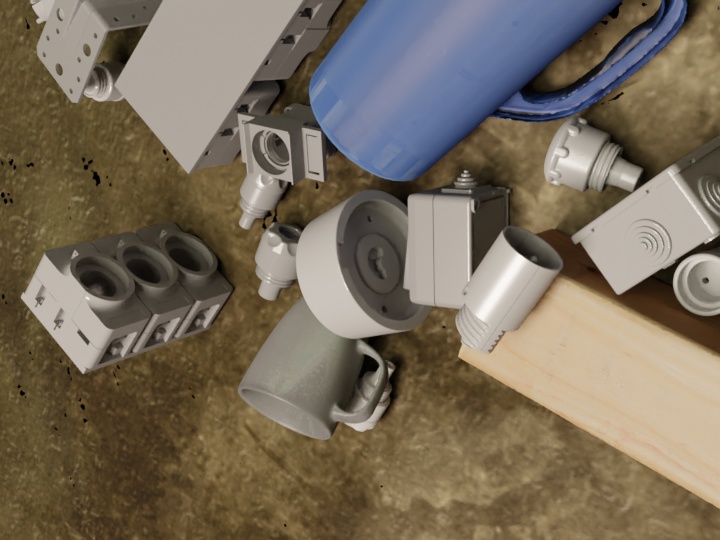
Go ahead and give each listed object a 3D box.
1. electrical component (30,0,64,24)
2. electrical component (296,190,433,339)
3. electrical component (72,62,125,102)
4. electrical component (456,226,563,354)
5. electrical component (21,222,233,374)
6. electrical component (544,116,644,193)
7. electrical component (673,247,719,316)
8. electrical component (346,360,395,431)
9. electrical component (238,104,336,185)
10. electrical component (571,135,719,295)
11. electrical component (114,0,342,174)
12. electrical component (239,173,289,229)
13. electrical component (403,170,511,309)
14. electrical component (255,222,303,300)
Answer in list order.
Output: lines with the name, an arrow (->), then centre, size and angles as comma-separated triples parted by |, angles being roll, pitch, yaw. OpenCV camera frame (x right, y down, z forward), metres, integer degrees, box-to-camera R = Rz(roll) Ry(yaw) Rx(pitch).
electrical component -> -0.270, -0.246, 0.967 | 0.077, 0.047, 0.065 | -16, 91, 35
electrical component -> 0.000, 0.000, 0.808 | 0.060, 0.108, 0.108 | -20, 89, 41
electrical component -> -0.231, -0.166, 0.950 | 0.035, 0.061, 0.035 | 8, 105, 32
electrical component -> 0.088, 0.017, 0.678 | 0.043, 0.043, 0.081 | 42, 119, 19
electrical component -> -0.192, 0.017, 0.911 | 0.089, 0.150, 0.061 | 46, 123, 17
electrical component -> 0.158, -0.072, 0.722 | 0.062, 0.048, 0.048 | 26, 114, 17
electrical component -> 0.228, 0.005, 0.691 | 0.040, 0.046, 0.040 | 8, 105, 32
electrical component -> 0.009, 0.099, 0.865 | 0.035, 0.035, 0.061 | 40, 118, 20
electrical component -> -0.053, -0.101, 0.843 | 0.081, 0.064, 0.042 | 17, 125, 30
electrical component -> 0.195, -0.034, 0.671 | 0.048, 0.100, 0.100 | 56, 135, 6
electrical component -> -0.105, -0.183, 0.863 | 0.105, 0.060, 0.186 | 49, 122, 15
electrical component -> -0.084, -0.060, 0.893 | 0.035, 0.035, 0.061 | 42, 123, 19
electrical component -> 0.069, -0.025, 0.781 | 0.061, 0.062, 0.096 | 6, 104, 33
electrical component -> -0.066, -0.005, 0.888 | 0.043, 0.043, 0.062 | 35, 119, 23
